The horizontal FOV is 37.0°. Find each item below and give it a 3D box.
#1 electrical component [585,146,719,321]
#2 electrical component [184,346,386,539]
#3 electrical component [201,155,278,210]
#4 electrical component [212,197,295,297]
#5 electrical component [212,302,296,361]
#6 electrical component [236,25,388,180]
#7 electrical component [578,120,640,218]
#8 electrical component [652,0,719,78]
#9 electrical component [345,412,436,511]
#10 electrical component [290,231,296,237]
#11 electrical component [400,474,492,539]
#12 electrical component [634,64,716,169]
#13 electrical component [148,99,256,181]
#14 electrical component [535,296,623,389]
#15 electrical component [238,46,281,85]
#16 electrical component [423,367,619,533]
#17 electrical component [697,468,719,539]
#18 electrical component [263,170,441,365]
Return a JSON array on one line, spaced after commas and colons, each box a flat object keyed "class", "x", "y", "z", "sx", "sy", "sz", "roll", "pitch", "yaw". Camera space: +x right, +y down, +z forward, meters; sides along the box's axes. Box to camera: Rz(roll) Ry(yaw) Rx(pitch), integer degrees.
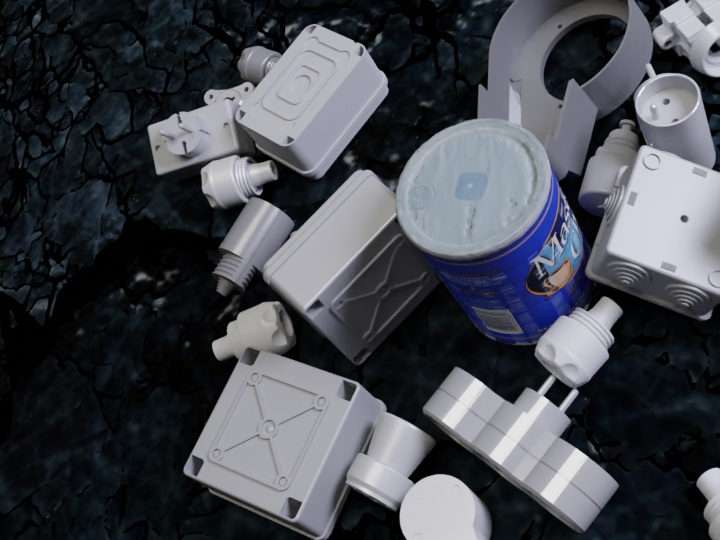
[{"class": "electrical component", "x": 0.209, "y": -0.026, "z": 0.717, "sx": 0.100, "sy": 0.048, "sz": 0.099, "roll": 21, "pitch": 72, "yaw": 5}, {"class": "electrical component", "x": -0.054, "y": 0.123, "z": 0.778, "sx": 0.109, "sy": 0.056, "sz": 0.108, "roll": 16, "pitch": 71, "yaw": 32}, {"class": "electrical component", "x": -0.102, "y": -0.078, "z": 0.924, "sx": 0.062, "sy": 0.043, "sz": 0.043, "roll": -14, "pitch": 58, "yaw": 17}, {"class": "electrical component", "x": -0.093, "y": -0.014, "z": 0.883, "sx": 0.043, "sy": 0.043, "sz": 0.081, "roll": 22, "pitch": 74, "yaw": 34}, {"class": "electrical component", "x": -0.085, "y": 0.053, "z": 0.842, "sx": 0.062, "sy": 0.043, "sz": 0.043, "roll": -23, "pitch": 55, "yaw": 14}, {"class": "electrical component", "x": -0.039, "y": -0.143, "z": 0.921, "sx": 0.078, "sy": 0.057, "sz": 0.113, "roll": 32, "pitch": 80, "yaw": 36}, {"class": "electrical component", "x": 0.186, "y": -0.073, "z": 0.782, "sx": 0.040, "sy": 0.040, "sz": 0.078, "roll": 8, "pitch": 67, "yaw": 29}, {"class": "electrical component", "x": 0.260, "y": -0.176, "z": 0.801, "sx": 0.066, "sy": 0.048, "sz": 0.055, "roll": -30, "pitch": 46, "yaw": 8}, {"class": "electrical component", "x": 0.021, "y": 0.132, "z": 0.744, "sx": 0.045, "sy": 0.045, "sz": 0.055, "roll": 21, "pitch": 74, "yaw": 33}, {"class": "electrical component", "x": -0.046, "y": -0.004, "z": 0.861, "sx": 0.035, "sy": 0.035, "sz": 0.061, "roll": -23, "pitch": 53, "yaw": 13}, {"class": "electrical component", "x": 0.061, "y": 0.192, "z": 0.672, "sx": 0.052, "sy": 0.073, "sz": 0.138, "roll": -26, "pitch": 55, "yaw": 11}, {"class": "electrical component", "x": 0.219, "y": -0.112, "z": 0.765, "sx": 0.043, "sy": 0.077, "sz": 0.079, "roll": -22, "pitch": 55, "yaw": 14}, {"class": "electrical component", "x": -0.147, "y": -0.116, "z": 0.941, "sx": 0.083, "sy": 0.076, "sz": 0.047, "roll": -15, "pitch": 81, "yaw": 18}, {"class": "electrical component", "x": 0.152, "y": 0.046, "z": 0.729, "sx": 0.062, "sy": 0.043, "sz": 0.043, "roll": -47, "pitch": 53, "yaw": -6}, {"class": "electrical component", "x": -0.080, "y": -0.181, "z": 0.977, "sx": 0.061, "sy": 0.035, "sz": 0.035, "roll": 23, "pitch": 75, "yaw": 30}, {"class": "electrical component", "x": 0.114, "y": 0.103, "z": 0.710, "sx": 0.138, "sy": 0.052, "sz": 0.073, "roll": 34, "pitch": 81, "yaw": 36}, {"class": "electrical component", "x": 0.225, "y": 0.146, "z": 0.637, "sx": 0.048, "sy": 0.048, "sz": 0.062, "roll": -36, "pitch": 47, "yaw": 4}, {"class": "electrical component", "x": 0.000, "y": 0.000, "z": 0.789, "sx": 0.108, "sy": 0.108, "sz": 0.056, "roll": -46, "pitch": 56, "yaw": -4}]
